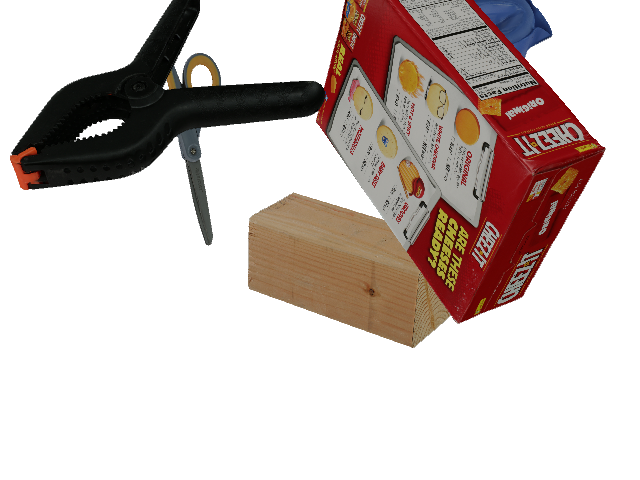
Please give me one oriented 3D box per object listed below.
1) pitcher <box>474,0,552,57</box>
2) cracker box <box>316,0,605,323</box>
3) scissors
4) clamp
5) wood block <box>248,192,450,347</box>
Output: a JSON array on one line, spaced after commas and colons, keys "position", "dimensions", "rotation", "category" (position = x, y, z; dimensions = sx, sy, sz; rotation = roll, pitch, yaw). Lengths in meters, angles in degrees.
[{"position": [0.116, -0.140, 1.069], "dimensions": [0.144, 0.243, 0.149], "rotation": [-32, 58, -32], "category": "pitcher"}, {"position": [0.087, -0.076, 0.758], "dimensions": [0.072, 0.214, 0.164], "rotation": [-19, -32, -25], "category": "cracker box"}, {"position": [-0.121, -0.105, 1.099], "dimensions": [0.096, 0.202, 0.016], "rotation": [-31, 14, -31], "category": "scissors"}, {"position": [-0.112, -0.092, 0.738], "dimensions": [0.165, 0.036, 0.209], "rotation": [34, 59, 30], "category": "clamp"}, {"position": [0.031, 0.028, 1.133], "dimensions": [0.206, 0.091, 0.090], "rotation": [18, 30, 28], "category": "wood block"}]
